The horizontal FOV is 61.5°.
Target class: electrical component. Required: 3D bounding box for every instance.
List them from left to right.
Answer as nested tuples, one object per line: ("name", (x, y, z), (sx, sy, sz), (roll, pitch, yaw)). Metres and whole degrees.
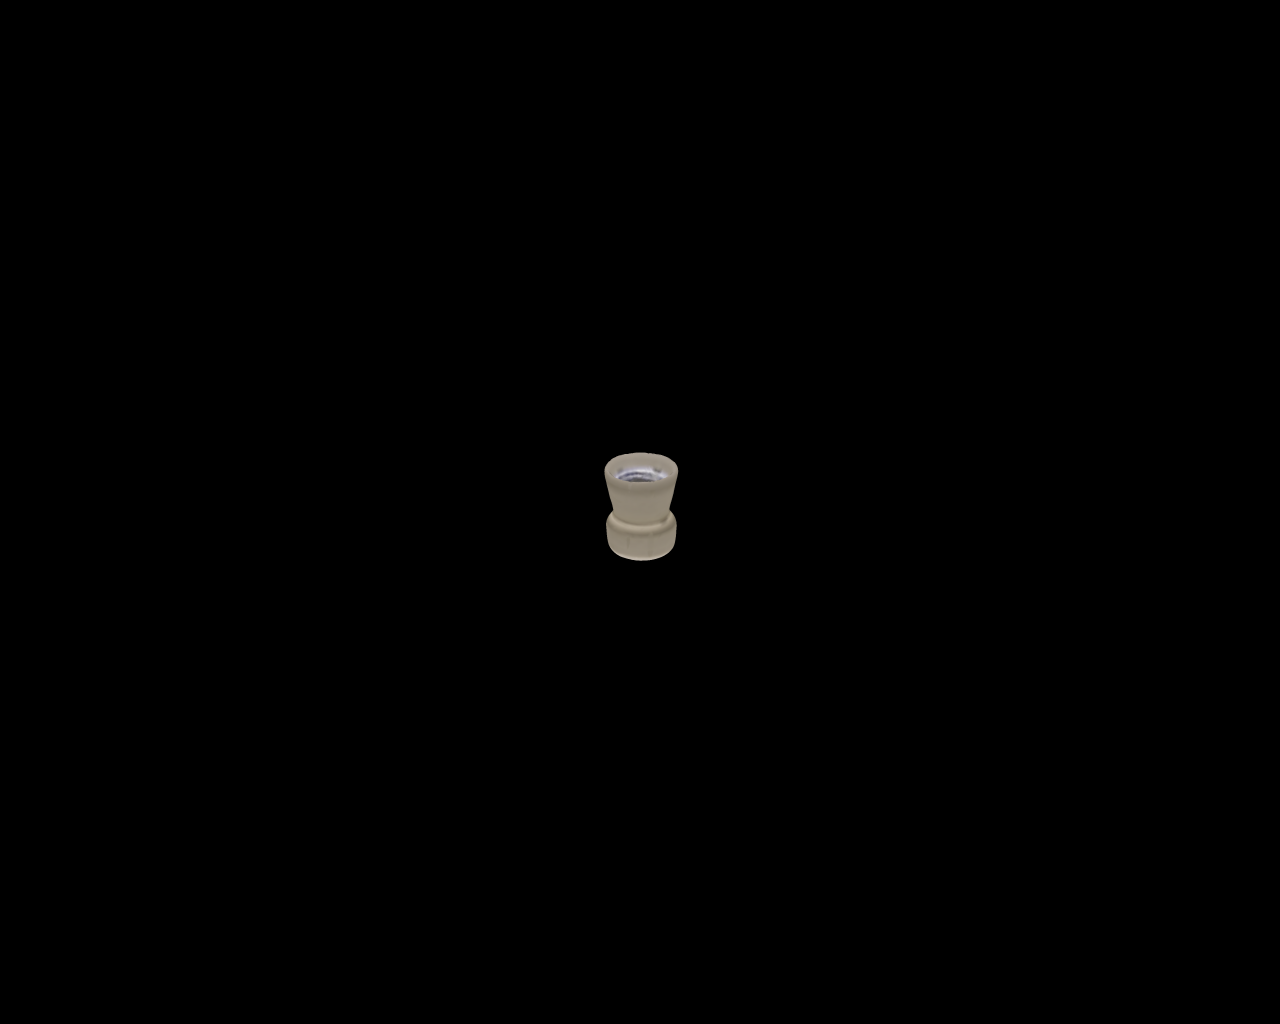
("electrical component", (0.001, -0.003, 0.650), (0.045, 0.055, 0.045), (0, 27, 0))
